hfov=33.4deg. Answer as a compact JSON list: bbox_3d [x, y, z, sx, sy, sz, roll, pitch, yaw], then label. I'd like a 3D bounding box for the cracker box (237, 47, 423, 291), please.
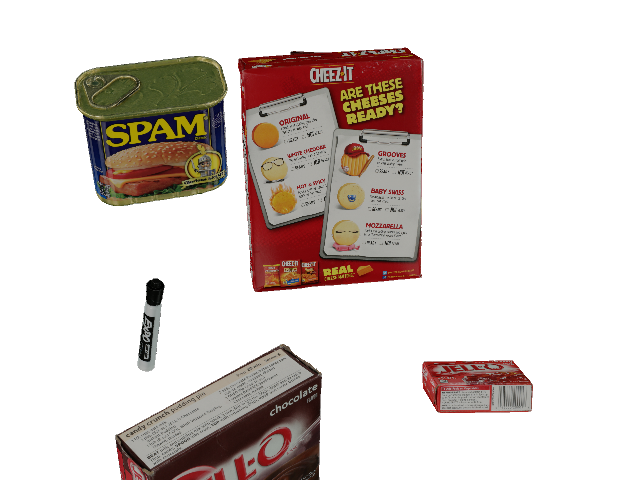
[{"bbox_3d":[0.010,-0.066,1.000,0.164,0.214,0.072,-5,20,-7],"label":"cracker box"}]

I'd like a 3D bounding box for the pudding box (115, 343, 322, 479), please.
[{"bbox_3d":[-0.052,0.119,0.576,0.113,0.090,0.039,-28,47,-33],"label":"pudding box"}]

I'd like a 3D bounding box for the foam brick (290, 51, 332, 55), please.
[{"bbox_3d":[0.010,-0.179,1.165,0.078,0.051,0.053,0,11,-16],"label":"foam brick"}]

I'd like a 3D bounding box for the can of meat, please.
[{"bbox_3d":[-0.116,-0.076,0.752,0.102,0.084,0.057,-9,45,-10],"label":"can of meat"}]

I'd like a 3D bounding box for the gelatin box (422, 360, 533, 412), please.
[{"bbox_3d":[0.142,0.132,0.978,0.089,0.030,0.073,0,10,-3],"label":"gelatin box"}]

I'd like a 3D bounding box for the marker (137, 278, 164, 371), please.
[{"bbox_3d":[-0.179,0.089,1.129,0.020,0.121,0.020,8,36,-6],"label":"marker"}]
